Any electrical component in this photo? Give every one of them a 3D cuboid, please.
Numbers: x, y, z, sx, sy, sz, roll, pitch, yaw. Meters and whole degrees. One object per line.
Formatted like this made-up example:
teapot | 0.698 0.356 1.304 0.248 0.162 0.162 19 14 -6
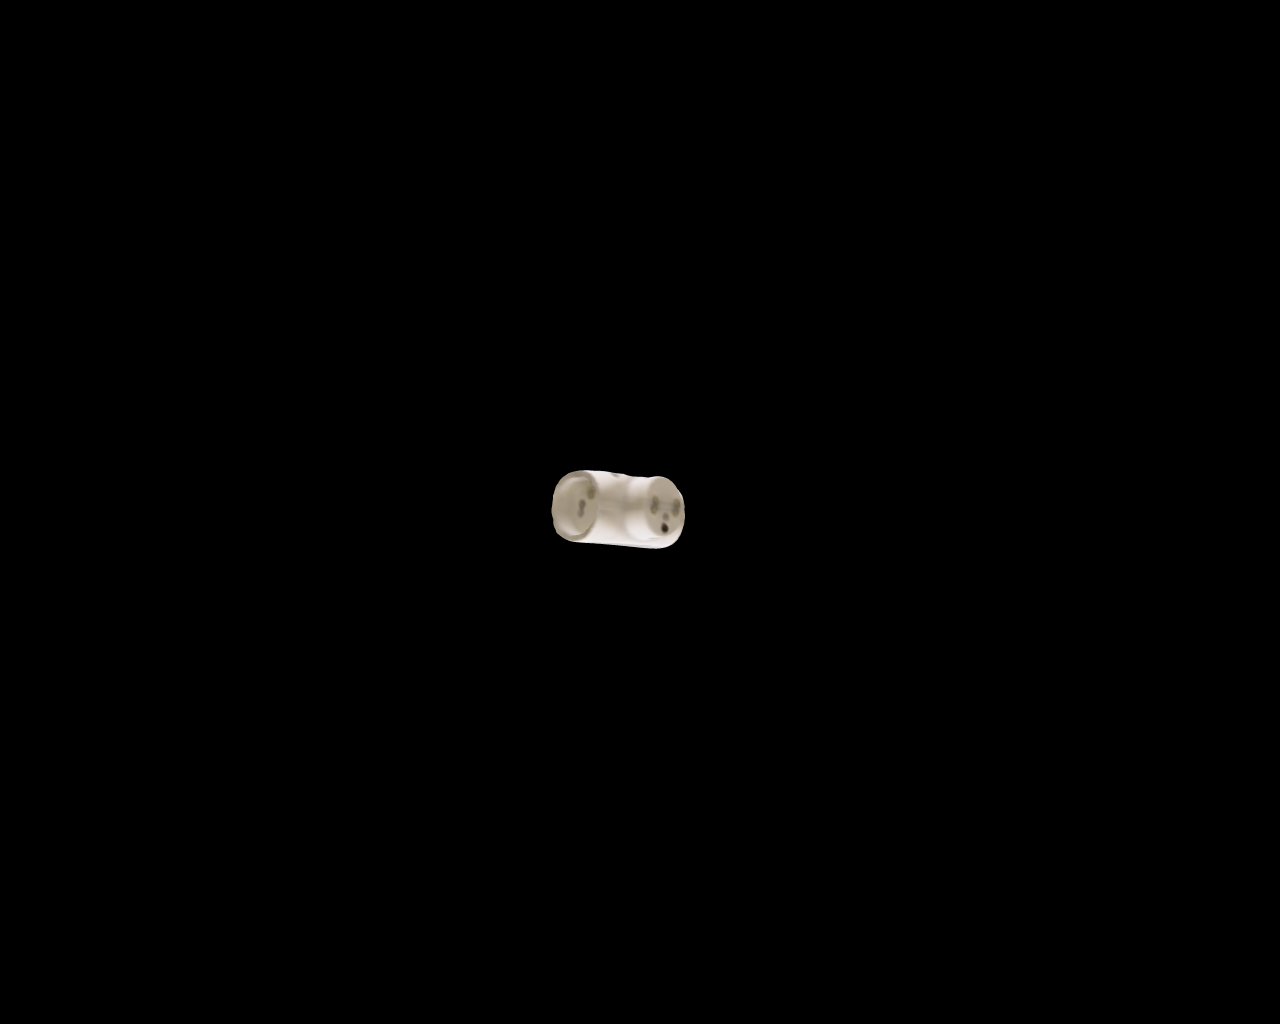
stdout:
electrical component | 0.001 -0.003 0.650 0.079 0.044 0.077 -6 -9 43
